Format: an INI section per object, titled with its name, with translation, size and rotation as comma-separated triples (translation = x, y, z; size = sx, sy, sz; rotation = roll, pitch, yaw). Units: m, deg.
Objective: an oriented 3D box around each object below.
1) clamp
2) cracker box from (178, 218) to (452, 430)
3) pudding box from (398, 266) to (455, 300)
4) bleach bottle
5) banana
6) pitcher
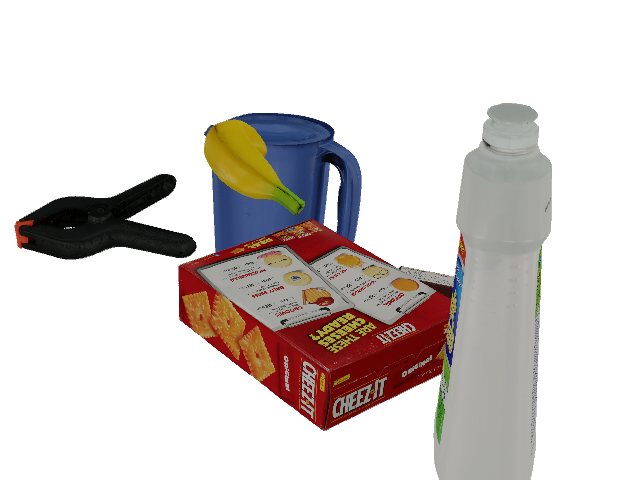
[clamp]
translation = -0.210, -0.023, 1.051
size = 0.171, 0.039, 0.120
rotation = 0, 34, -9
[cracker box]
translation = -0.003, 0.069, 0.968
size = 0.163, 0.072, 0.214
rotation = -20, 36, -36
[pudding box]
translation = 0.129, 0.083, 1.134
size = 0.113, 0.090, 0.039
rotation = 10, 23, 8
[bleach bottle]
translation = 0.109, 0.034, 0.659
size = 0.068, 0.251, 0.102
rotation = 4, 30, 7
[banana]
translation = -0.061, -0.064, 0.830
size = 0.069, 0.037, 0.198
rotation = 43, 6, -20
[pitcher]
translation = -0.047, -0.010, 1.162
size = 0.144, 0.243, 0.149
rotation = -4, 22, -17
